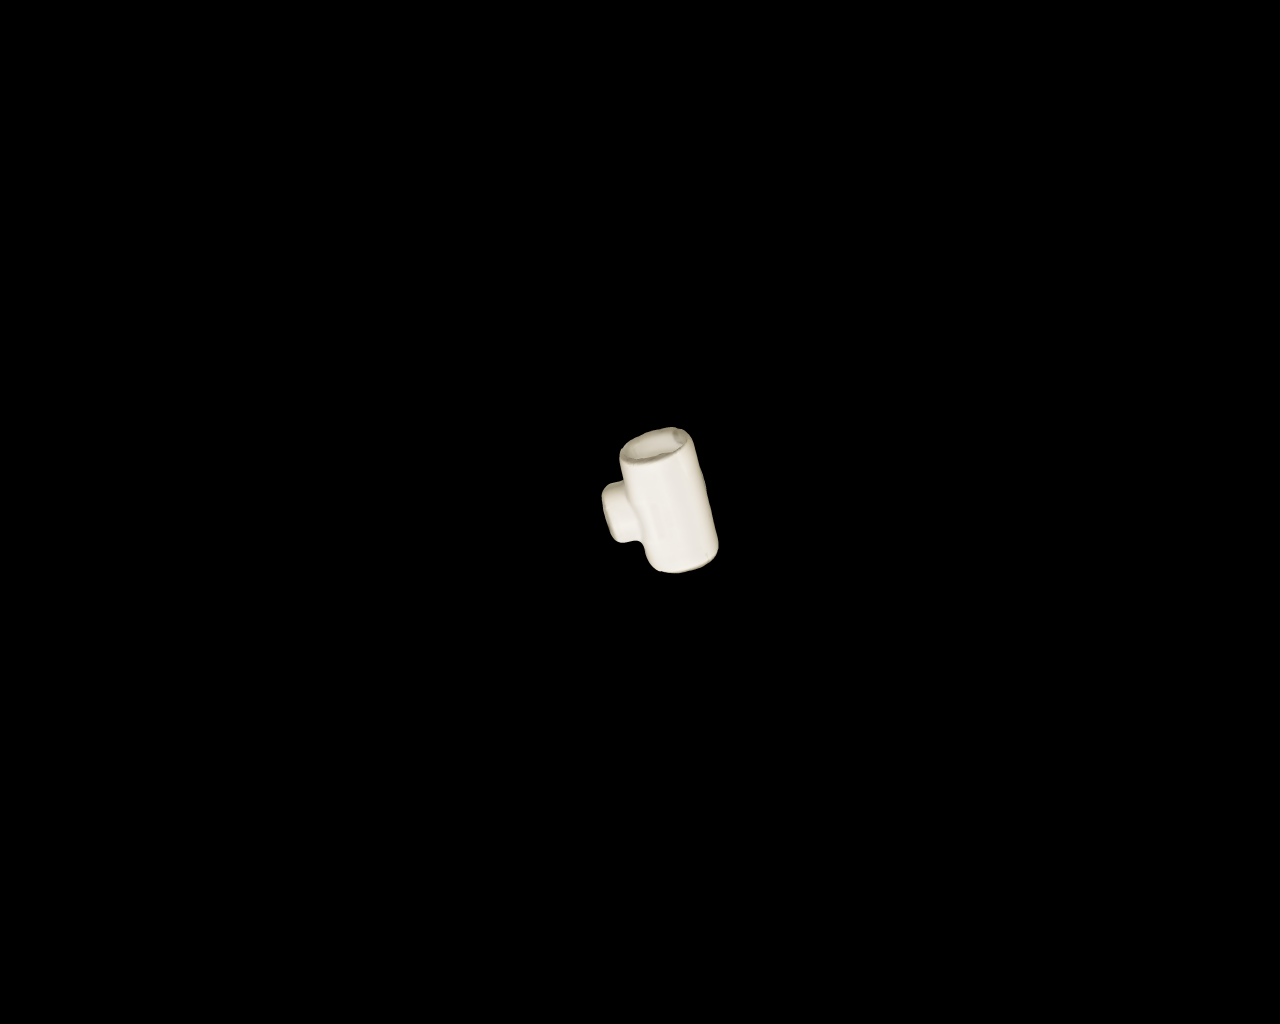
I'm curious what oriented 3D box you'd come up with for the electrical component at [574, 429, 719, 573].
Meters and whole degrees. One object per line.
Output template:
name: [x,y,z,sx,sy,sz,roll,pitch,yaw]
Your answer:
electrical component: [0.001,-0.003,0.650,0.079,0.077,0.043,-13,28,7]
